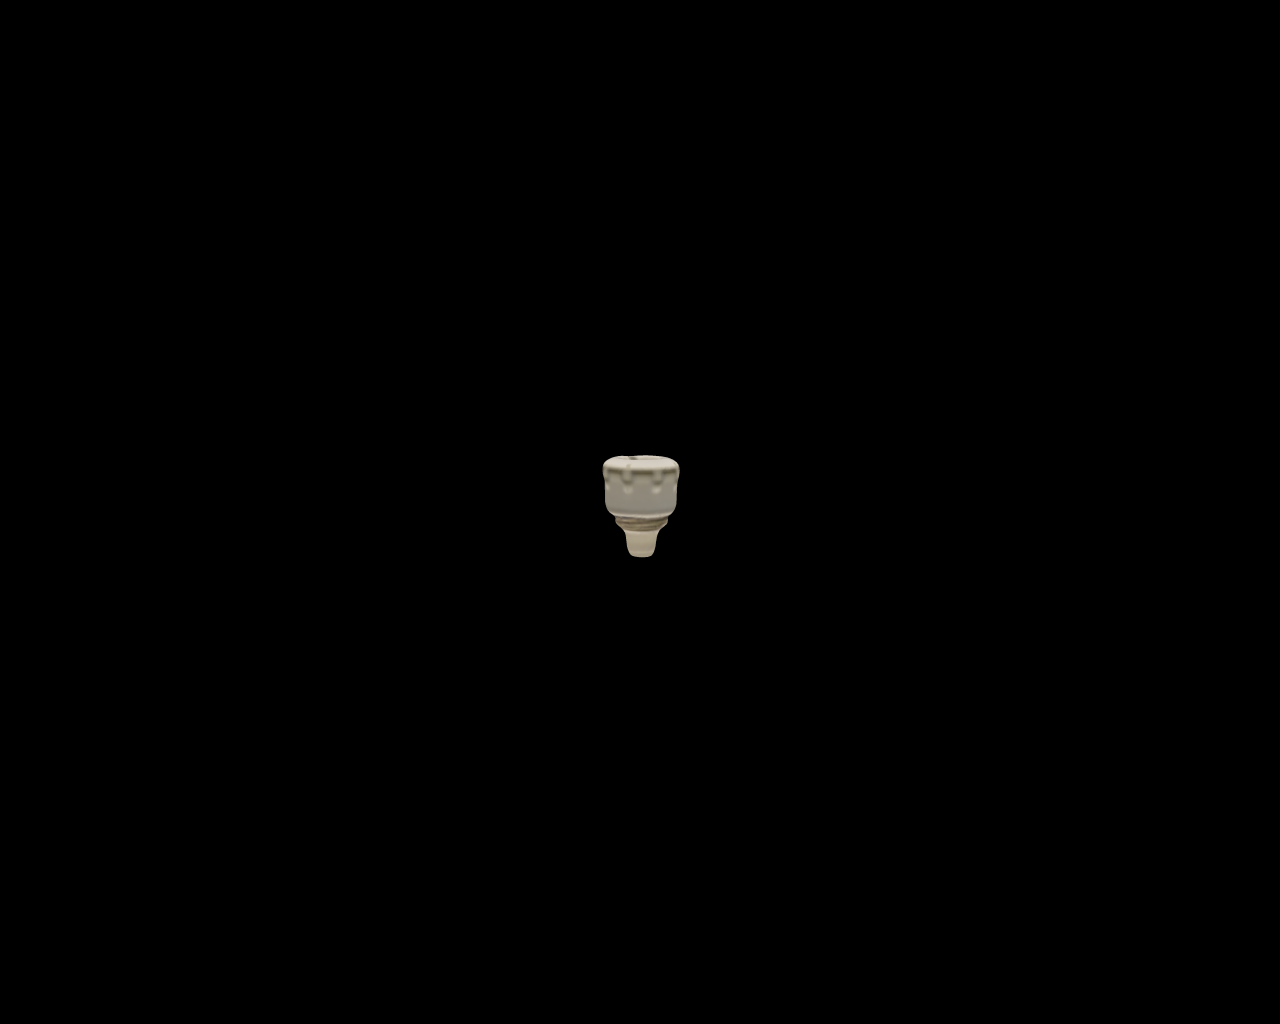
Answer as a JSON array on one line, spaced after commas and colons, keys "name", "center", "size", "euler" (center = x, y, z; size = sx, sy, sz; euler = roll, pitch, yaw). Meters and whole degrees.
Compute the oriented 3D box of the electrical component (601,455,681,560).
[{"name": "electrical component", "center": [0.001, -0.003, 0.650], "size": [0.048, 0.062, 0.048], "euler": [0, 9, 0]}]
